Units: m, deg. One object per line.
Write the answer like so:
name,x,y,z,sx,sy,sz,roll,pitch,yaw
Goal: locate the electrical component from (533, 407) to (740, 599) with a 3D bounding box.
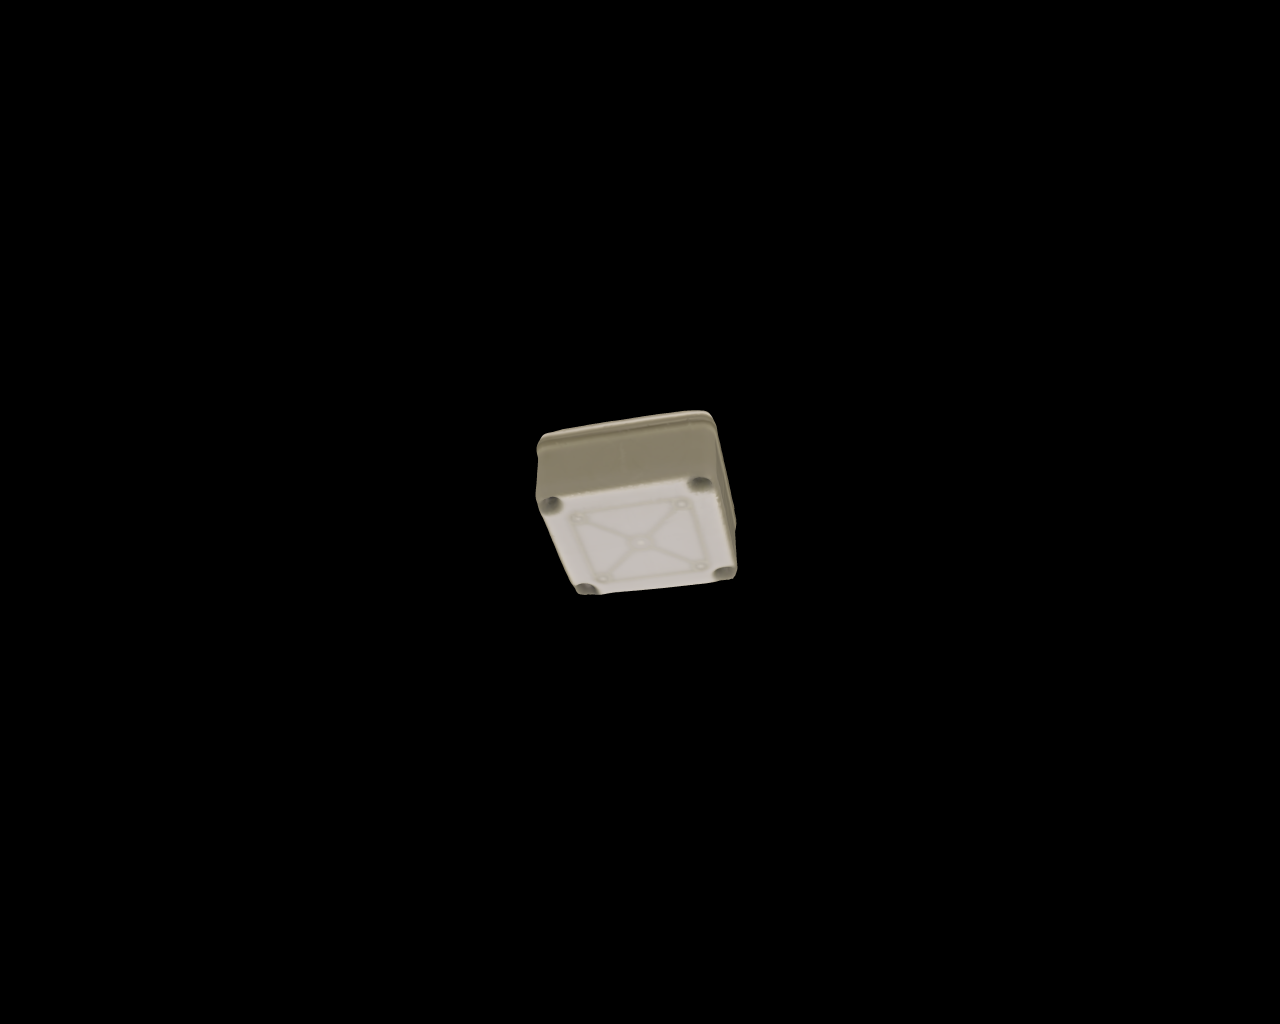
electrical component,0.001,-0.003,0.650,0.109,0.056,0.108,-7,-39,9
